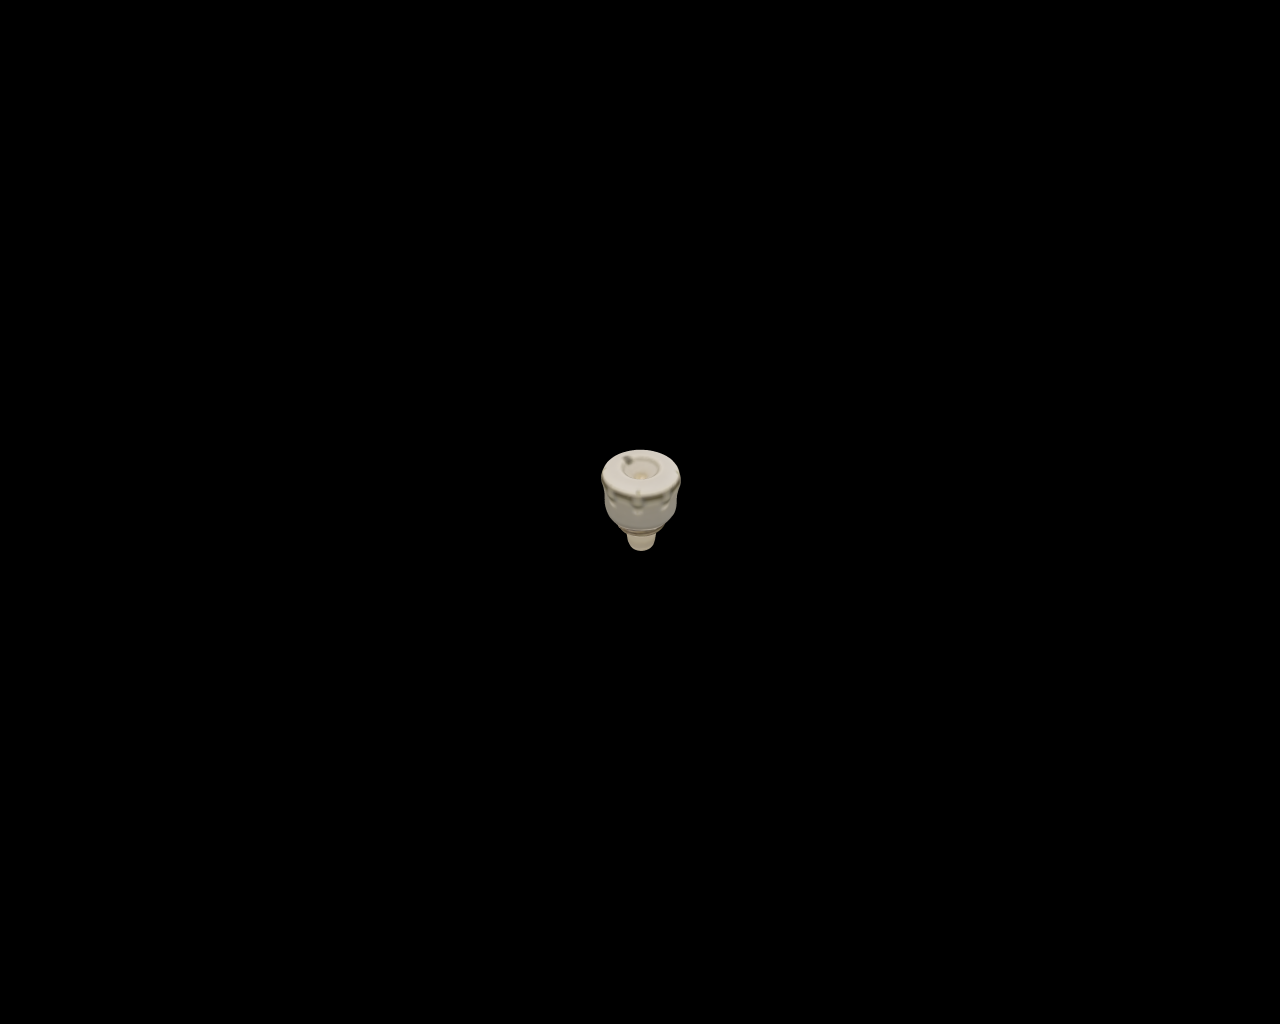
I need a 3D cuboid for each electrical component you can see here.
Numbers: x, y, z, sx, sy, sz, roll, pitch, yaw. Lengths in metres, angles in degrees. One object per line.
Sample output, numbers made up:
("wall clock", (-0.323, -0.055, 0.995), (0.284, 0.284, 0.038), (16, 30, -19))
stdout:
("electrical component", (0.001, -0.003, 0.650), (0.048, 0.062, 0.048), (0, 38, 0))
